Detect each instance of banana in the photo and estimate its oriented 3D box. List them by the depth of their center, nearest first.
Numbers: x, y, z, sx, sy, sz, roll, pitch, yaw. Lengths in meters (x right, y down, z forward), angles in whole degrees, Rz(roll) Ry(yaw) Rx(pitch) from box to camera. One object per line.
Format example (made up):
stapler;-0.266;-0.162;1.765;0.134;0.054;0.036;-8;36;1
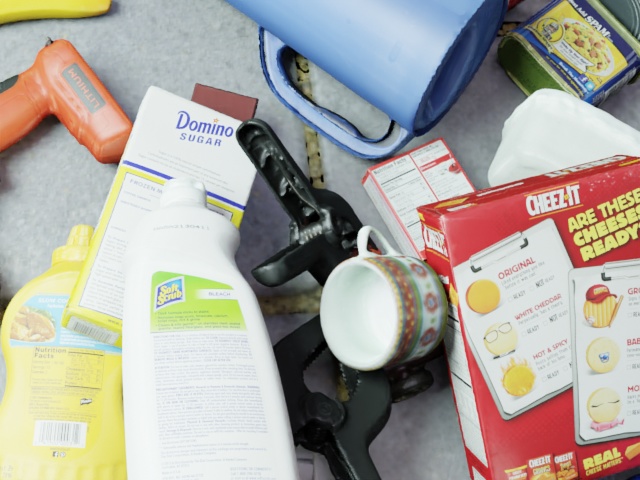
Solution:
banana;-0.263;-0.172;0.838;0.197;0.037;0.069;-31;95;-20

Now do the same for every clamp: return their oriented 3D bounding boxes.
clamp;0.007;0.129;0.703;0.164;0.036;0.209;24;43;0
clamp;-0.005;0.001;0.755;0.039;0.171;0.120;-15;57;30

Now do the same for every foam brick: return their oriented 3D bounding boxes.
foam brick;-0.082;-0.071;0.822;0.051;0.053;0.078;15;66;-6

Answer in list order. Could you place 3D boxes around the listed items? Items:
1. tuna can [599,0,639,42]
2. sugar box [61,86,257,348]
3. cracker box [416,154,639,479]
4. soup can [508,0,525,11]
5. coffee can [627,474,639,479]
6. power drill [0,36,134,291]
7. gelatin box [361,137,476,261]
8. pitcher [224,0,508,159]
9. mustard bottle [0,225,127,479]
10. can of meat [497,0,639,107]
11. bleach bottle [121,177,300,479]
tuna can;0.259;-0.205;0.934;0.033;0.086;0.086;-36;79;-24
sugar box;-0.105;-0.010;0.736;0.093;0.048;0.176;22;64;-13
cracker box;0.170;0.062;0.757;0.164;0.072;0.214;-14;100;-10
soup can;0.133;-0.219;0.922;0.102;0.069;0.068;-34;78;-22
coffee can;0.271;0.198;0.737;0.102;0.140;0.103;4;67;-11
power drill;-0.231;-0.052;0.780;0.187;0.057;0.184;-32;78;-22
gelatin box;0.086;-0.030;0.854;0.073;0.030;0.089;-25;75;-19
pitcher;0.012;-0.188;0.849;0.243;0.145;0.149;34;62;14
mustard bottle;-0.172;0.080;0.736;0.096;0.058;0.191;5;67;-9
can of meat;0.215;-0.157;0.919;0.083;0.057;0.102;-37;78;-18
bleach bottle;-0.067;0.072;0.640;0.102;0.068;0.251;2;57;-16
